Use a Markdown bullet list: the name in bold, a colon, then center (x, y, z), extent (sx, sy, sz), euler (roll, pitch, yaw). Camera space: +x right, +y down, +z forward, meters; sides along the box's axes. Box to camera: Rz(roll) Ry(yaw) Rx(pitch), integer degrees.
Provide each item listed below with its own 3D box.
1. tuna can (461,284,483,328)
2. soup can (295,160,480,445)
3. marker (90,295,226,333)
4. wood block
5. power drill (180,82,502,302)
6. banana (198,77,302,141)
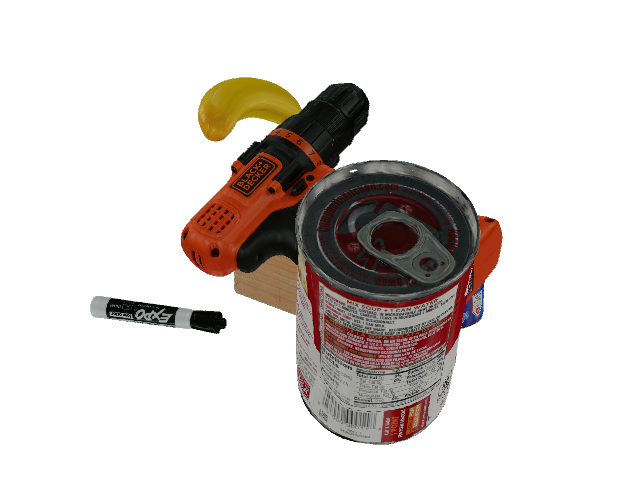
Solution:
- **tuna can**: center (0.095, 0.047, 0.902), extent (0.086, 0.034, 0.086), euler (-1, 18, 0)
- **soup can**: center (0.024, 0.028, 0.426), extent (0.068, 0.068, 0.102), euler (0, -42, -1)
- **marker**: center (-0.137, 0.063, 0.906), extent (0.121, 0.020, 0.020), euler (6, 2, 17)
- **wood block**: center (0.019, 0.030, 1.092), extent (0.206, 0.091, 0.090), euler (19, 31, 29)
- **power drill**: center (0.025, -0.018, 0.726), extent (0.188, 0.184, 0.057), euler (29, -26, 27)
- **banana**: center (-0.063, -0.120, 0.962), extent (0.070, 0.037, 0.197), euler (37, 22, 19)
